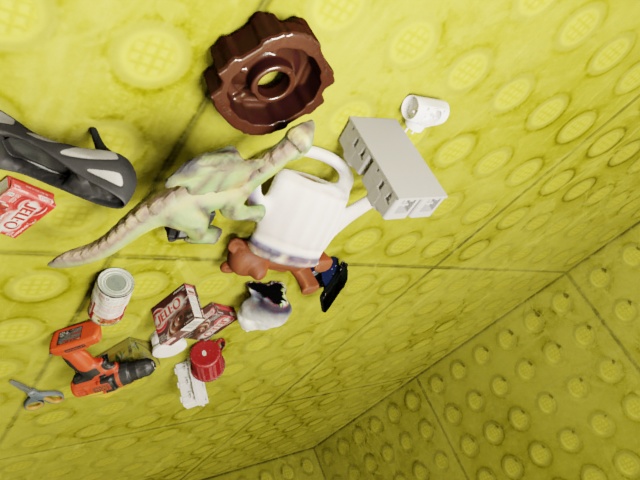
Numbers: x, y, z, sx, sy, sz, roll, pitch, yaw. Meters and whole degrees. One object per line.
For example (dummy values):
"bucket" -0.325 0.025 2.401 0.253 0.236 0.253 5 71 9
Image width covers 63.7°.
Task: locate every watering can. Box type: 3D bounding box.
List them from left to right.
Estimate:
"watering can" 0.003 -0.048 0.954 0.346 0.105 0.222 15 104 -38

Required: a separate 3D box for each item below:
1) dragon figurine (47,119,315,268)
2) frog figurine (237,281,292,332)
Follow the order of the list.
"dragon figurine" -0.178 -0.069 0.708 0.414 0.123 0.239 -28 173 -23
"frog figurine" -0.145 0.183 1.247 0.138 0.124 0.156 -18 144 -54
